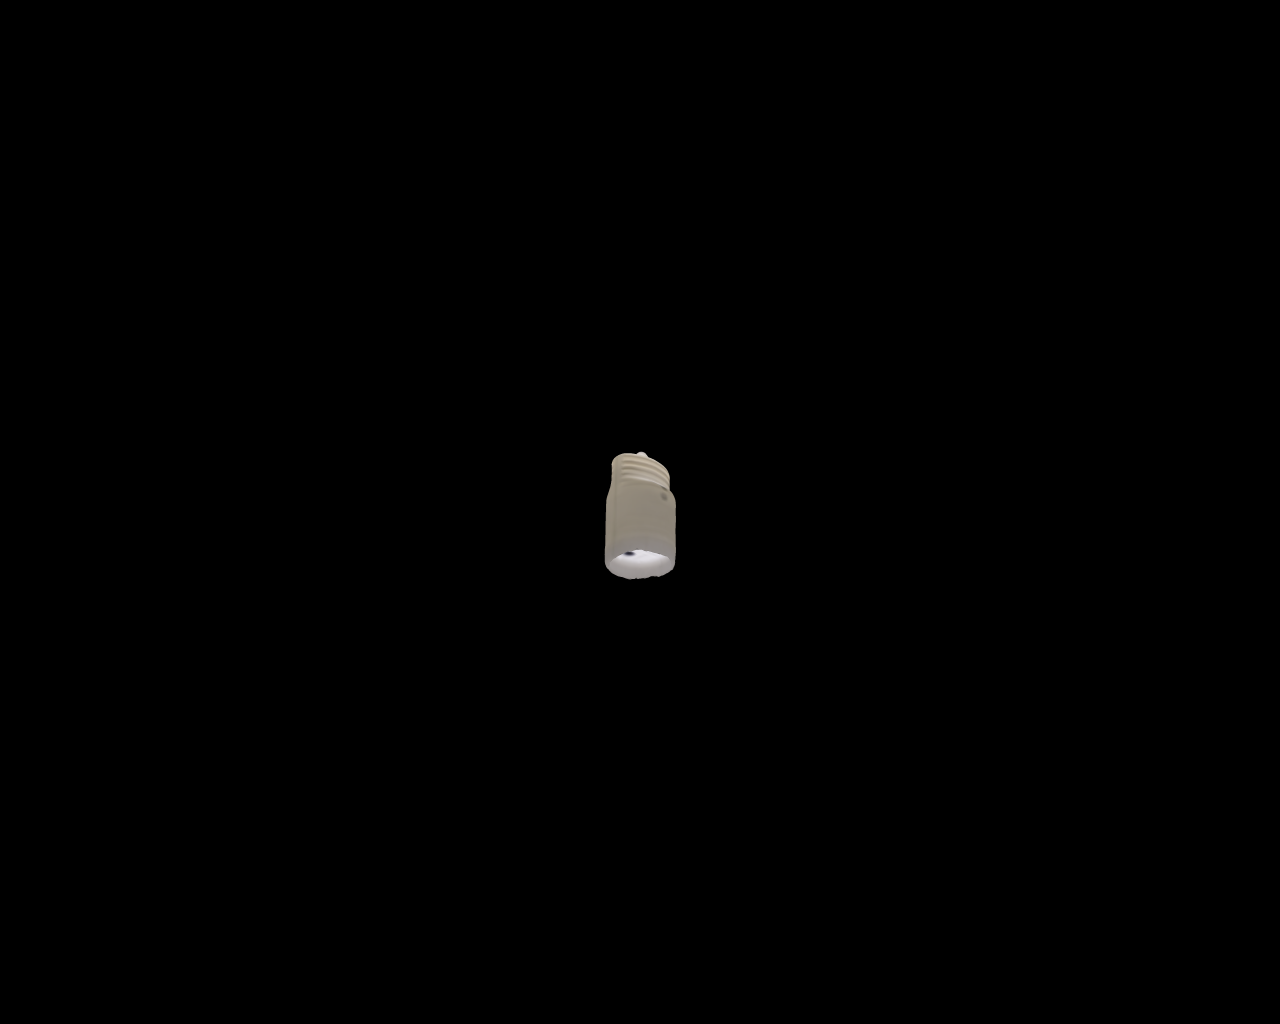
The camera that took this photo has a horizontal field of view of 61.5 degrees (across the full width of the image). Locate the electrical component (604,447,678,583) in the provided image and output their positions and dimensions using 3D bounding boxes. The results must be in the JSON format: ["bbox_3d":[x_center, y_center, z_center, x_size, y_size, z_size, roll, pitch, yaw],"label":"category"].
[{"bbox_3d":[0.001,-0.003,0.650,0.043,0.081,0.043,0,-28,0],"label":"electrical component"}]
